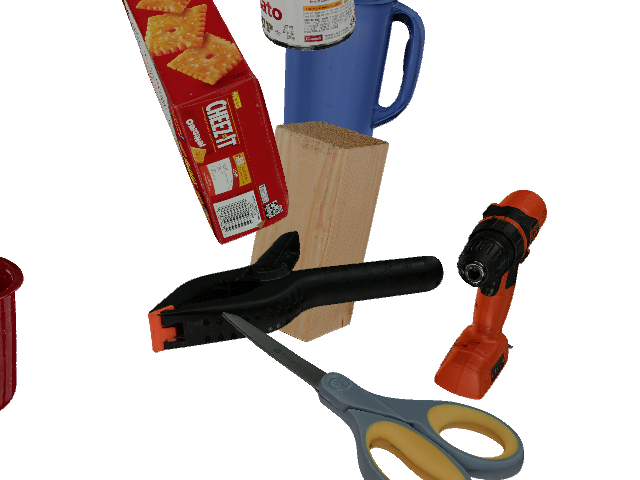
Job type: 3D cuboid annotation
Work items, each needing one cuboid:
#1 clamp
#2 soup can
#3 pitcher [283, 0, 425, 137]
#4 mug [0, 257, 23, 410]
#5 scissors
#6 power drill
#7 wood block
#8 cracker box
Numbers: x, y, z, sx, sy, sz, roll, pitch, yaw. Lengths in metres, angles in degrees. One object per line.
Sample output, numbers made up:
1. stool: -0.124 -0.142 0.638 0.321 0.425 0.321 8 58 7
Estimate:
1. clamp: -0.026 0.035 0.754 0.165 0.036 0.209 6 19 39
2. soup can: -0.009 -0.189 0.720 0.068 0.102 0.068 -1 40 1
3. pitcher: 0.026 -0.192 1.313 0.144 0.243 0.149 -8 29 -27
4. mug: -0.234 0.062 0.636 0.093 0.081 0.117 20 25 36
5. scissors: 0.030 0.082 0.577 0.096 0.016 0.202 -8 31 -27
6. power drill: 0.162 0.057 1.033 0.057 0.188 0.184 22 29 19
7. wood block: -0.007 -0.013 1.117 0.090 0.206 0.090 21 20 28
8. cracker box: -0.100 -0.130 0.877 0.072 0.214 0.164 -21 -39 -7
